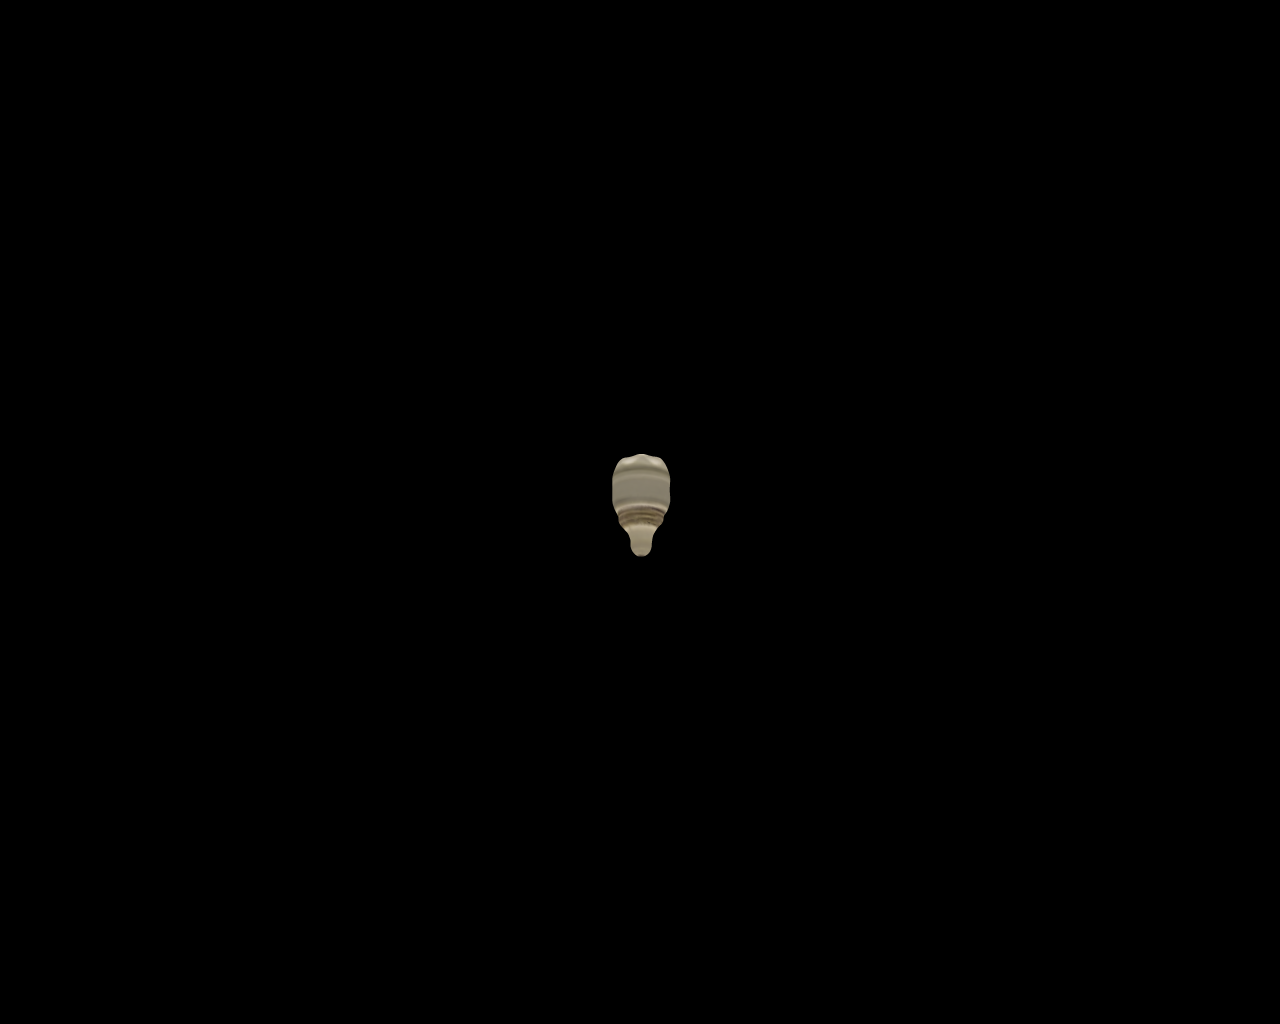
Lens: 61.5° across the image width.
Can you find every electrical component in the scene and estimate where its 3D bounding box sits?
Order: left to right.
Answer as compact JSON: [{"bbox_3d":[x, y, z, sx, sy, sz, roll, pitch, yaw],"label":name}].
[{"bbox_3d":[0.001,-0.003,0.650,0.035,0.061,0.035,0,-16,0],"label":"electrical component"}]
